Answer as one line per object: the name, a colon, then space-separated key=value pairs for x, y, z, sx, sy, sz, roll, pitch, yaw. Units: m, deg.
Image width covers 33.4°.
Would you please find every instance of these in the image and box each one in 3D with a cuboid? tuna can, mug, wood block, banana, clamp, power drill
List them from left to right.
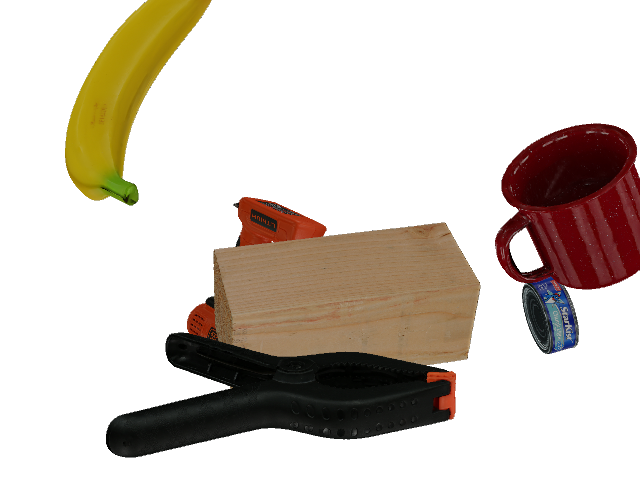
banana: x=-0.115 y=-0.092 z=0.656 sx=0.070 sy=0.197 sz=0.037 roll=-1 pitch=-37 yaw=17
power drill: x=-0.059 y=0.059 z=1.166 sx=0.185 sy=0.188 sz=0.057 roll=27 pitch=11 yaw=39
clamp: x=-0.021 y=0.093 z=0.685 sx=0.210 sy=0.036 sz=0.164 roll=-1 pitch=15 yaw=-2
wood block: x=0.018 y=0.056 z=0.906 sx=0.206 sy=0.090 sz=0.091 roll=-7 pitch=38 yaw=-13
tuna can: x=0.259 y=0.084 z=1.207 sx=0.033 sy=0.086 sz=0.086 roll=-15 pitch=1 yaw=-6
mug: x=0.173 y=-0.014 z=0.735 sx=0.117 sy=0.081 sz=0.093 roll=-36 pitch=32 yaw=-9
